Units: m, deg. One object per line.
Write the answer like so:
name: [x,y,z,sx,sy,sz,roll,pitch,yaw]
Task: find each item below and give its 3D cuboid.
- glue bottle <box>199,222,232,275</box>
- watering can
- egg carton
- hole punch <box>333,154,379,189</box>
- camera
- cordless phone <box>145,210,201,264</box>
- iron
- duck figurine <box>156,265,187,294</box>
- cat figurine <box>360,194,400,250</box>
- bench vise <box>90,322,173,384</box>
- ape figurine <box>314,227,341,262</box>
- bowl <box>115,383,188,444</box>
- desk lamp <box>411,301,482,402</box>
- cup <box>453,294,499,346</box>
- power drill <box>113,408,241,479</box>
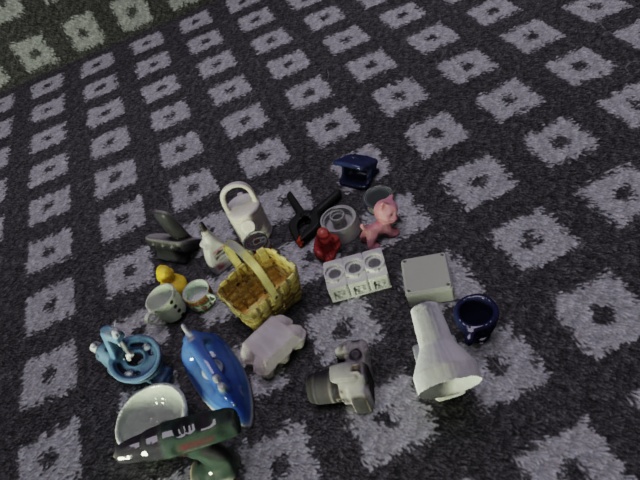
glue bottle: [-0.285,0.014,1.524,0.037,0.173,0.078,26,62,37]
watering can: [-0.203,-0.078,1.565,0.101,0.194,0.172,-38,47,-16]
egg carton: [-0.108,0.243,1.320,0.107,0.069,0.150,29,63,38]
hole punch: [0.104,-0.215,1.655,0.108,0.091,0.101,16,56,31]
camera: [0.040,0.286,1.204,0.136,0.101,0.143,-10,46,11]
cordless phone: [-0.433,-0.027,1.607,0.147,0.185,0.094,4,50,24]
iron: [-0.233,0.293,1.267,0.119,0.142,0.257,-35,47,-14]
duck figurine: [-0.407,0.107,1.543,0.077,0.086,0.104,-35,47,-14]
cat figurine: [0.154,-0.054,1.468,0.128,0.118,0.067,-35,46,-13]
bench vise: [-0.467,0.266,1.322,0.207,0.220,0.121,-6,47,15]
ape figurine: [0.014,0.005,1.481,0.078,0.092,0.076,-25,45,-4]
bowl: [-0.355,0.404,1.255,0.167,0.075,0.167,-10,46,11]
desk lamp: [0.230,0.230,1.107,0.118,0.214,0.203,-17,45,5]
cup: [0.326,0.185,1.198,0.091,0.095,0.118,7,52,26]
power drill: [-0.249,0.412,1.114,0.229,0.209,0.075,-24,45,-2]
